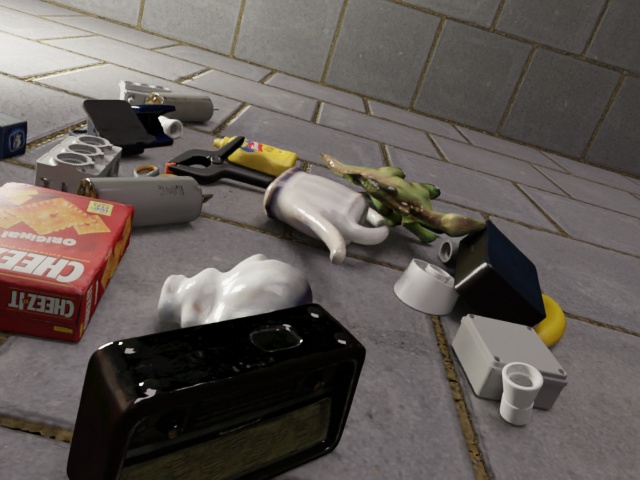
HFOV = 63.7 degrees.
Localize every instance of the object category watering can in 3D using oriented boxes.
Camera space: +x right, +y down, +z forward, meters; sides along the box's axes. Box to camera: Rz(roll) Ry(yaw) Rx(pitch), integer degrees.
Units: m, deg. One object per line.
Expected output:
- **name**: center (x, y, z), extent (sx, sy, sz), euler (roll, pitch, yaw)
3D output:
- **watering can**: center (0.003, -0.044, 0.881), extent (0.225, 0.103, 0.350), euler (23, 16, 13)

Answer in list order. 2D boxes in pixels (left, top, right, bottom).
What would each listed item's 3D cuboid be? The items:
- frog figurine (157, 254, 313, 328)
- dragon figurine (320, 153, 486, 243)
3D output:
- **frog figurine**: center (-0.093, 0.065, 0.582), extent (0.159, 0.120, 0.140), euler (29, 42, 0)
- **dragon figurine**: center (0.124, -0.101, 0.999), extent (0.413, 0.122, 0.241), euler (28, 4, 22)
